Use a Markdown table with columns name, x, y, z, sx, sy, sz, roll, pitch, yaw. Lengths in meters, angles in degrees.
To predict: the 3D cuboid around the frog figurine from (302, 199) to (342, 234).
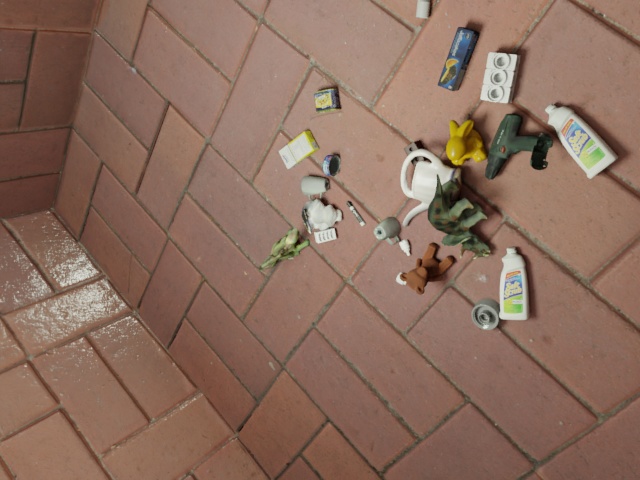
| name | x | y | z | sx | sy | sz | roll | pitch | yaw |
| --- | --- | --- | --- | --- | --- | --- | --- | --- | --- |
| frog figurine | 0.007 | -0.110 | 2.176 | 0.123 | 0.160 | 0.137 | -171 | 62 | -74 |

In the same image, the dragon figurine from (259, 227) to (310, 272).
| name | x | y | z | sx | sy | sz | roll | pitch | yaw |
| --- | --- | --- | --- | --- | --- | --- | --- | --- | --- |
| dragon figurine | -0.197 | 0.066 | 2.297 | 0.123 | 0.246 | 0.403 | 50 | 124 | 6 |

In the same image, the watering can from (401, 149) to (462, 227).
| name | x | y | z | sx | sy | sz | roll | pitch | yaw |
| --- | --- | --- | --- | --- | --- | --- | --- | --- | --- |
| watering can | 0.401 | -0.171 | 1.880 | 0.225 | 0.106 | 0.339 | 17 | 131 | 25 |
